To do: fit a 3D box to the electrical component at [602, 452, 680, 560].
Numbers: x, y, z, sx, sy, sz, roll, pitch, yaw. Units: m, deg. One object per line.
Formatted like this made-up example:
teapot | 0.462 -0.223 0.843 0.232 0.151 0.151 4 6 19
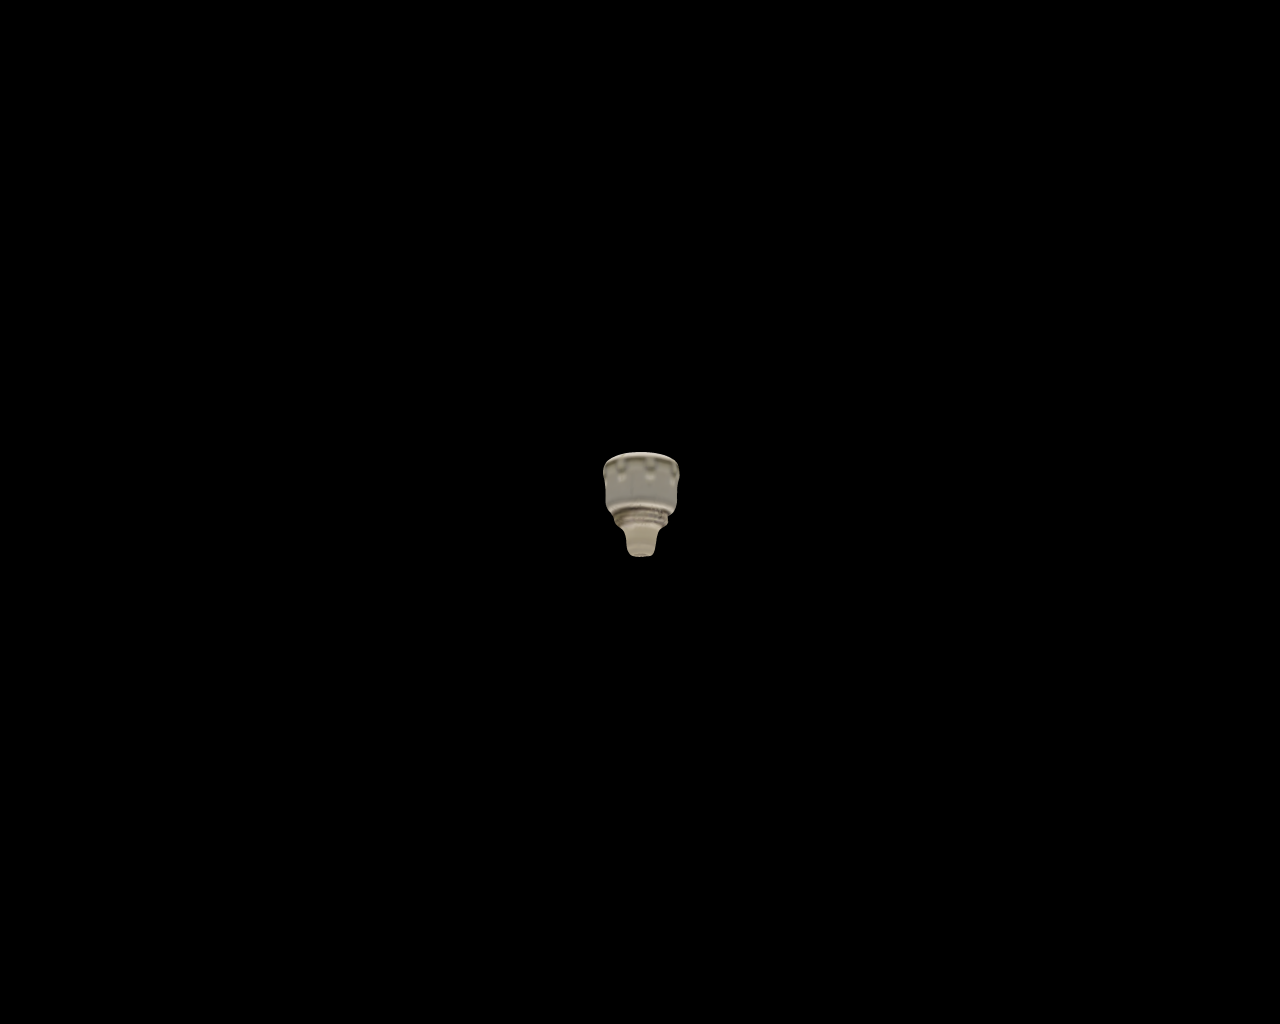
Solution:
electrical component | 0.001 -0.003 0.650 0.048 0.062 0.048 0 -15 0
